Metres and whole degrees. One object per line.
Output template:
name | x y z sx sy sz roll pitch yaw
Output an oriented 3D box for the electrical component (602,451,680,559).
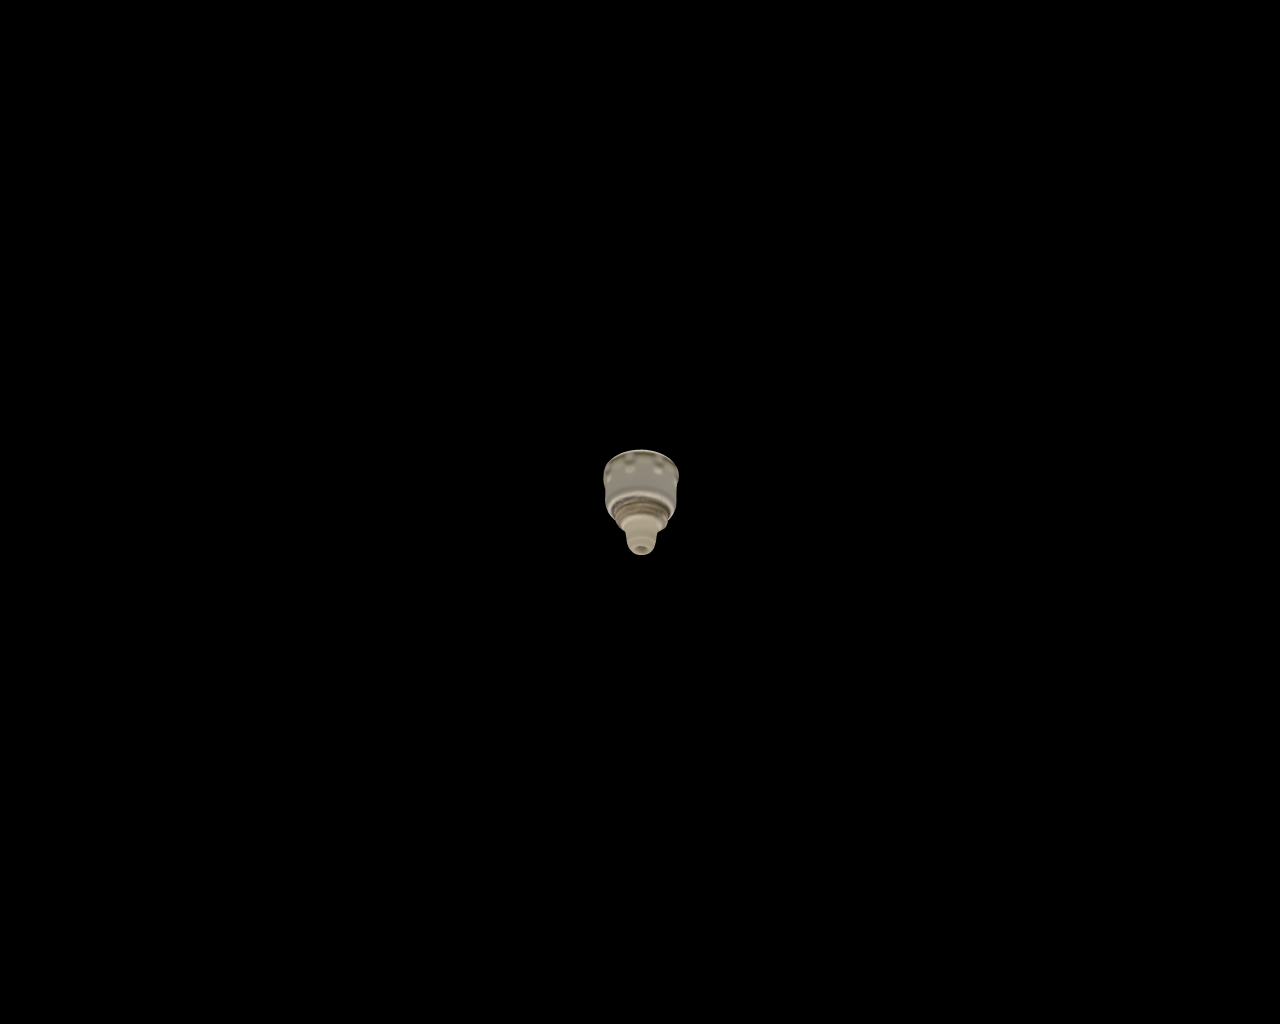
electrical component | 0.001 -0.003 0.650 0.048 0.062 0.048 0 -32 0
